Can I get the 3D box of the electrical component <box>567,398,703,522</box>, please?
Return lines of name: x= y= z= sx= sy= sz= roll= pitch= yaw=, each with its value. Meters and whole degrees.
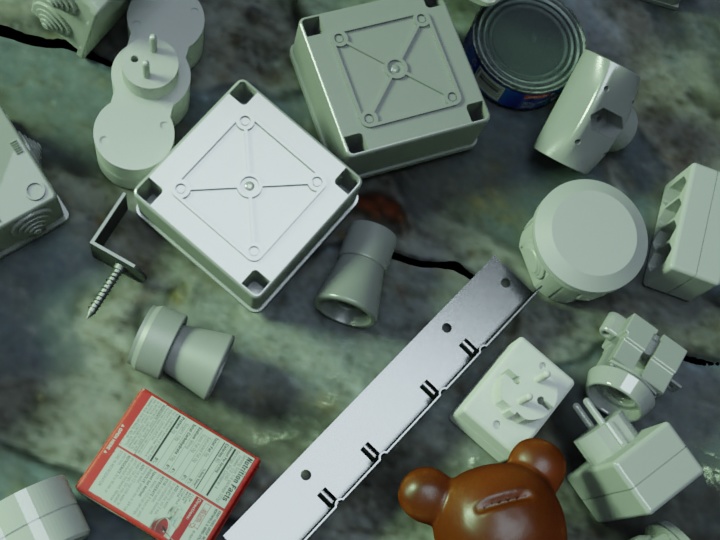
electrical component: x=0.163 y=0.115 z=0.690 sx=0.047 sy=0.083 sz=0.075 roll=-32 pitch=81 yaw=-17

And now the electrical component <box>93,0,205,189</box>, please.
electrical component: x=-0.139 y=-0.129 z=0.712 sx=0.052 sy=0.073 sz=0.138 roll=13 pitch=72 yaw=-6

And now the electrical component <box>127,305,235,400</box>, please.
electrical component: x=-0.113 y=0.051 z=0.679 sx=0.055 sy=0.045 sz=0.045 roll=23 pitch=71 yaw=-2

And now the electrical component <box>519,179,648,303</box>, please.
electrical component: x=0.153 y=-0.018 z=0.744 sx=0.080 sy=0.051 sz=0.080 roll=3 pitch=73 yaw=-9

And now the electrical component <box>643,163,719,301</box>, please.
electrical component: x=0.253 y=-0.020 z=0.765 sx=0.076 sy=0.047 sz=0.083 roll=19 pitch=71 yaw=-4

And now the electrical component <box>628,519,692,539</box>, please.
electrical component: x=0.191 y=0.202 z=0.672 sx=0.051 sy=0.080 sz=0.080 roll=-25 pitch=79 yaw=-11

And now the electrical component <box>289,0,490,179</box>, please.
electrical component: x=0.019 y=-0.128 z=0.750 sx=0.109 sy=0.056 sz=0.108 roll=-17 pitch=77 yaw=-14

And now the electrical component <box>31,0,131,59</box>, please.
electrical component: x=-0.172 y=-0.200 z=0.715 sx=0.048 sy=0.100 sz=0.099 roll=39 pitch=71 yaw=-11

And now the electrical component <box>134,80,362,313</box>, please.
electrical component: x=-0.073 y=-0.048 z=0.705 sx=0.109 sy=0.056 sz=0.108 roll=40 pitch=77 yaw=3

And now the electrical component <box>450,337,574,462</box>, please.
electrical component: x=0.103 y=0.081 z=0.692 sx=0.047 sy=0.076 sz=0.065 roll=41 pitch=71 yaw=3

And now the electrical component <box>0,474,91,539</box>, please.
electrical component: x=-0.236 y=0.152 z=0.623 sx=0.138 sy=0.052 sz=0.073 roll=-26 pitch=79 yaw=-16

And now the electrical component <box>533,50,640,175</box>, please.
electrical component: x=0.172 y=-0.108 z=0.771 sx=0.079 sy=0.043 sz=0.077 roll=15 pitch=108 yaw=-42

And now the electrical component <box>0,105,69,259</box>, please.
electrical component: x=-0.247 y=-0.053 z=0.683 sx=0.100 sy=0.048 sz=0.099 roll=-32 pitch=83 yaw=-15

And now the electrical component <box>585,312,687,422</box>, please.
electrical component: x=0.184 y=0.069 z=0.728 sx=0.066 sy=0.048 sz=0.055 roll=36 pitch=63 yaw=2

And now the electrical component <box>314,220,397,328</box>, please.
electrical component: x=0.000 y=0.000 z=0.717 sx=0.044 sy=0.044 sz=0.065 roll=21 pitch=67 yaw=-3

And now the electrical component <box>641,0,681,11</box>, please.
electrical component: x=0.174 y=-0.283 z=0.821 sx=0.186 sy=0.060 sz=0.105 roll=15 pitch=72 yaw=-6

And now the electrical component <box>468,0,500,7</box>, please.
electrical component: x=0.058 y=-0.240 z=0.743 sx=0.113 sy=0.057 sz=0.078 roll=21 pitch=111 yaw=-12
